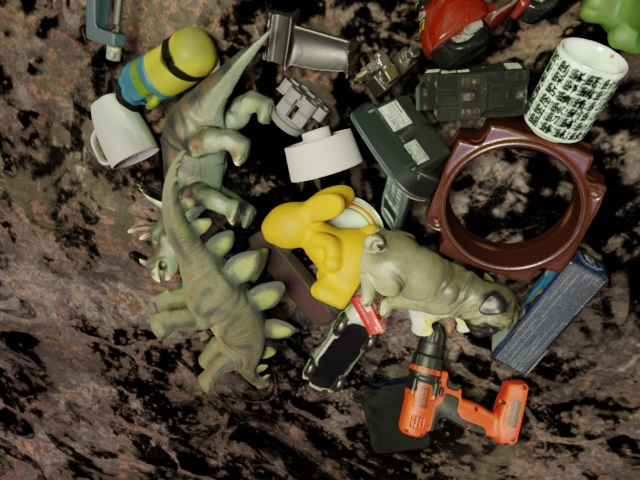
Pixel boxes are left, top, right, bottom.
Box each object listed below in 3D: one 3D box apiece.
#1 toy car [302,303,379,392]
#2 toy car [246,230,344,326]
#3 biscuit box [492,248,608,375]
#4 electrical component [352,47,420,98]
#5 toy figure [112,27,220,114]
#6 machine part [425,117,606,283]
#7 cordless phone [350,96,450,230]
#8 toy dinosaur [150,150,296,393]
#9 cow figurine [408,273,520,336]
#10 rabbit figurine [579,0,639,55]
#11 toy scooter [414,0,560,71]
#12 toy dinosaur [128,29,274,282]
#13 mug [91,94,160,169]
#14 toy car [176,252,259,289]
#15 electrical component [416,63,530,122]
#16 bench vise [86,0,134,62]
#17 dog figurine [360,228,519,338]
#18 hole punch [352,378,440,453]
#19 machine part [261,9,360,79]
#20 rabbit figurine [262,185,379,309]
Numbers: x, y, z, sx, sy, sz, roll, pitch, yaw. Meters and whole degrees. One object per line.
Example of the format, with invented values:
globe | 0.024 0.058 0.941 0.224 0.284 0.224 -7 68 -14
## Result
toy car | 0.037 0.192 0.937 0.073 0.056 0.201 28 121 -5
toy car | -0.041 0.062 0.900 0.089 0.053 0.202 -27 108 37
biscuit box | 0.336 0.105 0.798 0.063 0.059 0.202 30 120 3
electrical component | 0.083 -0.223 0.707 0.078 0.102 0.045 -45 99 4
toy figure | -0.229 -0.246 0.793 0.180 0.089 0.082 -18 113 21
machine part | 0.259 -0.055 0.733 0.201 0.087 0.201 20 120 7
cordless phone | 0.100 -0.098 0.764 0.147 0.089 0.184 60 165 22
toy dinosaur | -0.154 0.087 0.821 0.199 0.105 0.470 -26 128 -2
cow figurine | 0.214 0.088 0.827 0.167 0.068 0.098 -11 104 21
rabbit figurine | 0.367 -0.230 0.567 0.121 0.170 0.159 -32 101 28
toy scooter | 0.181 -0.292 0.633 0.184 0.075 0.135 -31 90 -9
toy dinosaur | -0.185 -0.133 0.824 0.192 0.131 0.404 18 112 8
mug | -0.328 -0.175 0.870 0.110 0.081 0.107 -20 96 30
toy car | -0.195 0.097 0.938 0.162 0.103 0.109 -26 103 24
electrical component | 0.189 -0.187 0.675 0.134 0.115 0.058 1 111 17
bench vise | -0.294 -0.375 0.737 0.224 0.129 0.240 17 112 9
dog figurine | 0.163 0.053 0.724 0.191 0.172 0.121 7 73 34
hole punch | 0.144 0.303 0.949 0.142 0.092 0.115 -16 81 26
machine part | -0.013 -0.268 0.745 0.139 0.039 0.084 20 113 9
rabbit figurine | -0.002 -0.002 0.795 0.173 0.122 0.162 29 114 5
